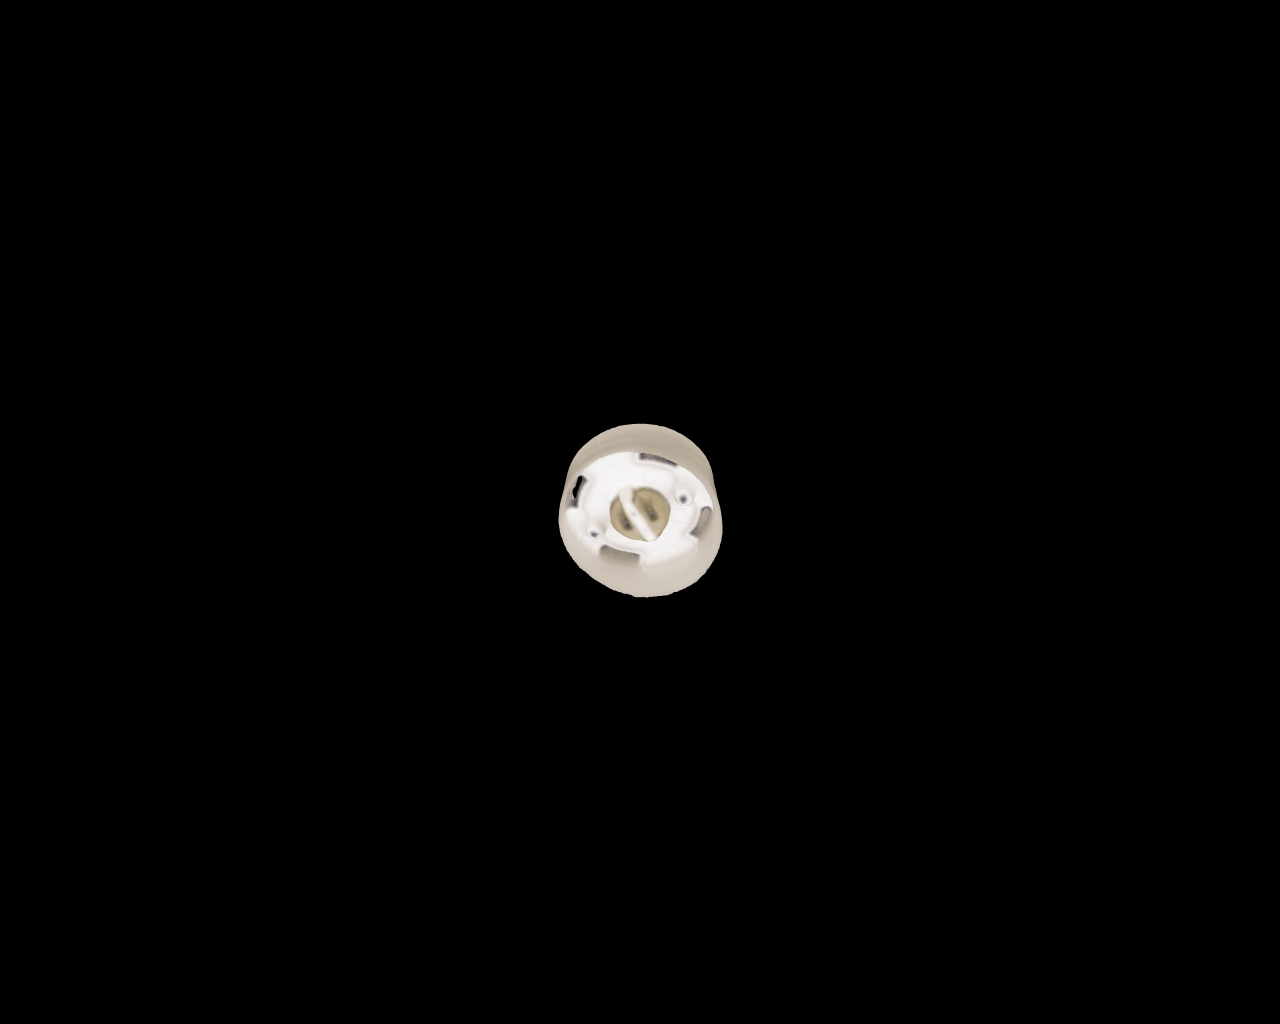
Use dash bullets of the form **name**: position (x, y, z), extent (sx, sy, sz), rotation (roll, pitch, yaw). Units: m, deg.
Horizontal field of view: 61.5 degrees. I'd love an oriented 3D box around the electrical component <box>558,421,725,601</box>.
- **electrical component**: position (0.001, -0.003, 0.650), extent (0.099, 0.099, 0.064), rotation (0, 40, 0)
